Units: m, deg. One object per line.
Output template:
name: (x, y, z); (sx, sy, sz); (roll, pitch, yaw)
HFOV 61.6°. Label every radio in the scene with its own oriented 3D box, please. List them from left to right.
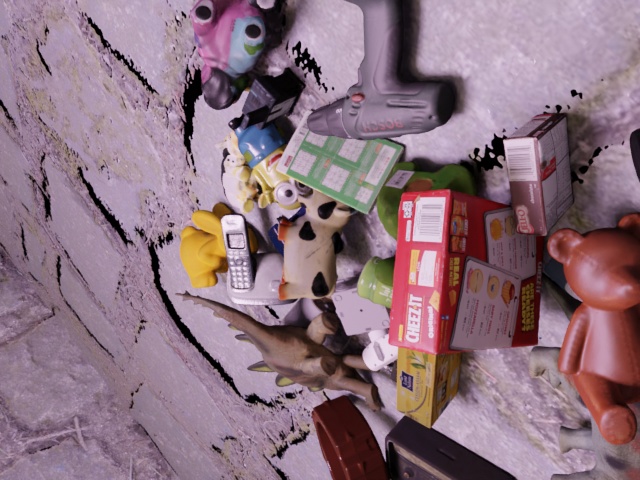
radio: (0.231, 0.436, 0.989); (0.230, 0.073, 0.130); (24, 131, 35)

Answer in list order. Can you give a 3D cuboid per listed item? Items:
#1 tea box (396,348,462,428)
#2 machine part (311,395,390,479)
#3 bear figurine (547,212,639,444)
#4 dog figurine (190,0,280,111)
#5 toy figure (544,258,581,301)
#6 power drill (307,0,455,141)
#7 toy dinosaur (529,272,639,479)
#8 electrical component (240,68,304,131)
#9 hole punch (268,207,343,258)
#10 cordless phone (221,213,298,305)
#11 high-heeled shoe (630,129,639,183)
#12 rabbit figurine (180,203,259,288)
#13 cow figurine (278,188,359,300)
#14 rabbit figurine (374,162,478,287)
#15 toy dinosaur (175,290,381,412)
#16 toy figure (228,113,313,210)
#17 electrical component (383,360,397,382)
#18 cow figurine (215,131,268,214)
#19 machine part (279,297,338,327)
tea box: (0.175, 0.202, 0.860); (0.068, 0.098, 0.169); (21, 128, 35)
machine part: (0.064, 0.438, 1.099); (0.202, 0.087, 0.200); (-140, 35, -65)
bear figurine: (0.309, 0.081, 0.543); (0.120, 0.132, 0.195); (-10, 108, 1)
dog figurine: (-0.130, -0.304, 0.809); (0.108, 0.191, 0.219); (16, 167, -8)
toy figure: (0.340, 0.062, 0.623); (0.155, 0.058, 0.064); (36, 174, 20)
power drill: (0.055, -0.226, 0.692); (0.232, 0.086, 0.207); (14, 122, 38)
toy dinosaur: (0.376, 0.221, 0.659); (0.192, 0.131, 0.404); (-6, 109, 34)
electrical component: (-0.085, -0.208, 0.819); (0.048, 0.119, 0.074); (48, 144, 9)
hole punch: (-0.039, 0.013, 0.957); (0.142, 0.092, 0.116); (49, 145, 2)
cordless phone: (-0.112, 0.031, 1.022); (0.147, 0.089, 0.184); (-2, 114, 13)
high-heeled shoe: (0.384, 0.007, 0.551); (0.249, 0.086, 0.145); (62, 175, 19)
rabbit figurine: (-0.202, 0.005, 1.123); (0.173, 0.122, 0.162); (-12, 99, 35)
cow figurine: (-0.002, -0.003, 0.845); (0.127, 0.085, 0.194); (2, 99, -2)
rabbit figurine: (0.148, 0.002, 0.724); (0.121, 0.159, 0.170); (3, 135, 34)
toy dinosaur: (-0.044, 0.206, 0.975); (0.199, 0.105, 0.470); (-19, 130, 38)
toy figure: (-0.076, -0.133, 0.890); (0.082, 0.089, 0.180); (-36, 92, 19)
electrical component: (0.153, 0.235, 0.967); (0.094, 0.021, 0.063); (31, 135, 28)
cow figurine: (-0.147, -0.137, 0.979); (0.098, 0.068, 0.167); (29, 134, 38)
machine part: (-0.016, 0.143, 1.032); (0.079, 0.079, 0.243); (48, 142, 9)
